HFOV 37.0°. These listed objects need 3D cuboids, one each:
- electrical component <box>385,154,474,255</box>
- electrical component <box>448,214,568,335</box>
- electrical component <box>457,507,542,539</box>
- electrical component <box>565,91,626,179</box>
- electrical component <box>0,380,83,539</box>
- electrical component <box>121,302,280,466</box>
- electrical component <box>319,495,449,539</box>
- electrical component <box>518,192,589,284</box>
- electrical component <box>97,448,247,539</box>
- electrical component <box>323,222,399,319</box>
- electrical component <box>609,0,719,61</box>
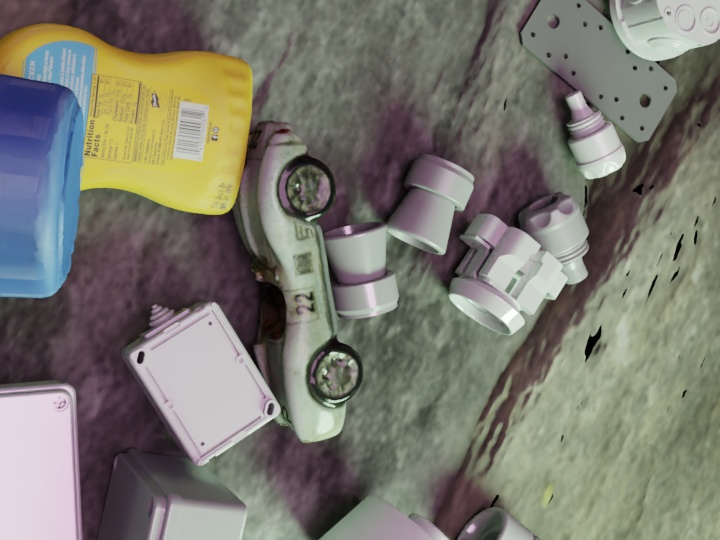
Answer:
[{"bbox_3d":[0.047,-0.044,0.719,0.045,0.045,0.055,26,85,-22],"label":"electrical component"},{"bbox_3d":[0.097,0.007,0.738,0.078,0.058,0.057,38,78,-21],"label":"electrical component"},{"bbox_3d":[0.100,0.202,0.761,0.047,0.055,0.055,44,79,-16],"label":"electrical component"},{"bbox_3d":[0.164,-0.098,0.766,0.035,0.035,0.061,-31,103,-16],"label":"electrical component"},{"bbox_3d":[-0.219,0.121,0.618,0.109,0.056,0.108,-3,90,-22],"label":"electrical component"},{"bbox_3d":[-0.103,0.063,0.664,0.062,0.061,0.096,-33,98,-17],"label":"electrical component"},{"bbox_3d":[0.030,0.195,0.706,0.060,0.108,0.108,-45,110,-18],"label":"electrical component"},{"bbox_3d":[0.142,-0.020,0.760,0.043,0.043,0.062,-32,108,-16],"label":"electrical component"},{"bbox_3d":[-0.118,0.174,0.640,0.056,0.109,0.108,12,91,-25],"label":"electrical component"},{"bbox_3d":[0.000,0.000,0.704,0.045,0.045,0.055,-15,101,-20],"label":"electrical component"},{"bbox_3d":[0.224,-0.193,0.769,0.080,0.051,0.080,-1,92,-25],"label":"electrical component"}]
